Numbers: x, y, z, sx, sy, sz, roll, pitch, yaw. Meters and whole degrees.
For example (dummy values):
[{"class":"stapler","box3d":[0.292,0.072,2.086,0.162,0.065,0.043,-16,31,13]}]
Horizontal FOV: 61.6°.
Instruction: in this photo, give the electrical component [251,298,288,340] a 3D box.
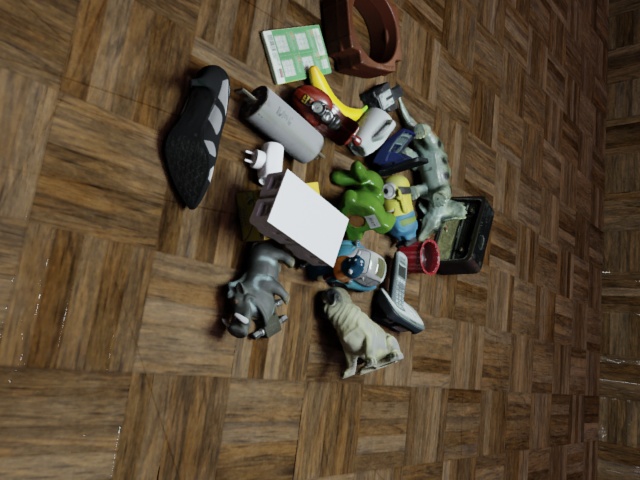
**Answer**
[{"class":"electrical component","box3d":[-0.103,0.156,1.058,0.094,0.021,0.063,-27,107,-43]}]

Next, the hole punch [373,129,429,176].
[{"class":"hole punch","box3d":[0.190,-0.211,1.314,0.142,0.116,0.092,-19,89,-65]}]

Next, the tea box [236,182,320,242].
[{"class":"tea box","box3d":[-0.076,-0.058,1.066,0.169,0.068,0.098,-12,96,-45]}]

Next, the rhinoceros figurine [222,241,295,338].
[{"class":"rhinoceros figurine","box3d":[-0.117,0.092,0.999,0.112,0.073,0.190,29,61,-27]}]

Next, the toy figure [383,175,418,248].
[{"class":"toy figure","box3d":[0.198,-0.074,1.350,0.089,0.082,0.180,-34,108,-54]}]

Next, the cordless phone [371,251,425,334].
[{"class":"cordless phone","box3d":[0.207,0.131,1.347,0.146,0.089,0.184,32,61,-41]}]

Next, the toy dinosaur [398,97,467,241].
[{"class":"toy dinosaur","box3d":[0.296,-0.190,1.441,0.192,0.131,0.404,-5,87,-60]}]

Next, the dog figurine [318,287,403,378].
[{"class":"dog figurine","box3d":[0.091,0.189,1.179,0.172,0.121,0.190,13,52,-54]}]

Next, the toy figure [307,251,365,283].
[{"class":"toy figure","box3d":[0.038,0.058,1.117,0.057,0.155,0.064,19,73,-41]}]

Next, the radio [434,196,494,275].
[{"class":"radio","box3d":[0.406,-0.014,1.526,0.073,0.131,0.229,41,60,-39]}]

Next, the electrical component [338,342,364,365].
[{"class":"electrical component","box3d":[0.085,0.234,1.235,0.078,0.045,0.102,37,63,-41]}]

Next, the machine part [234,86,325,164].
[{"class":"machine part","box3d":[-0.073,-0.227,1.072,0.243,0.079,0.079,36,63,-40]}]

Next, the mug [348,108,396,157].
[{"class":"mug","box3d":[0.124,-0.247,1.267,0.107,0.110,0.080,-53,127,-20]}]

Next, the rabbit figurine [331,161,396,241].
[{"class":"rabbit figurine","box3d":[0.092,-0.104,1.239,0.159,0.121,0.170,48,37,-25]}]

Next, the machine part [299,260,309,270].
[{"class":"machine part","box3d":[-0.002,-0.003,1.145,0.039,0.084,0.139,29,49,-6]}]

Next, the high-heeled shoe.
[{"class":"high-heeled shoe","box3d":[-0.205,-0.185,0.960,0.145,0.086,0.248,-46,145,-73]}]

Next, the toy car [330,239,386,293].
[{"class":"toy car","box3d":[0.096,0.065,1.217,0.161,0.103,0.109,28,69,-40]}]

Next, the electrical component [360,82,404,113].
[{"class":"electrical component","box3d":[0.158,-0.354,1.345,0.119,0.048,0.074,-45,120,-39]}]

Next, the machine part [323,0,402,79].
[{"class":"machine part","box3d":[0.100,-0.491,1.266,0.201,0.087,0.200,-8,94,-48]}]

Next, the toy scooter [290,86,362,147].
[{"class":"toy scooter","box3d":[0.023,-0.251,1.133,0.075,0.135,0.183,-51,134,8]}]
